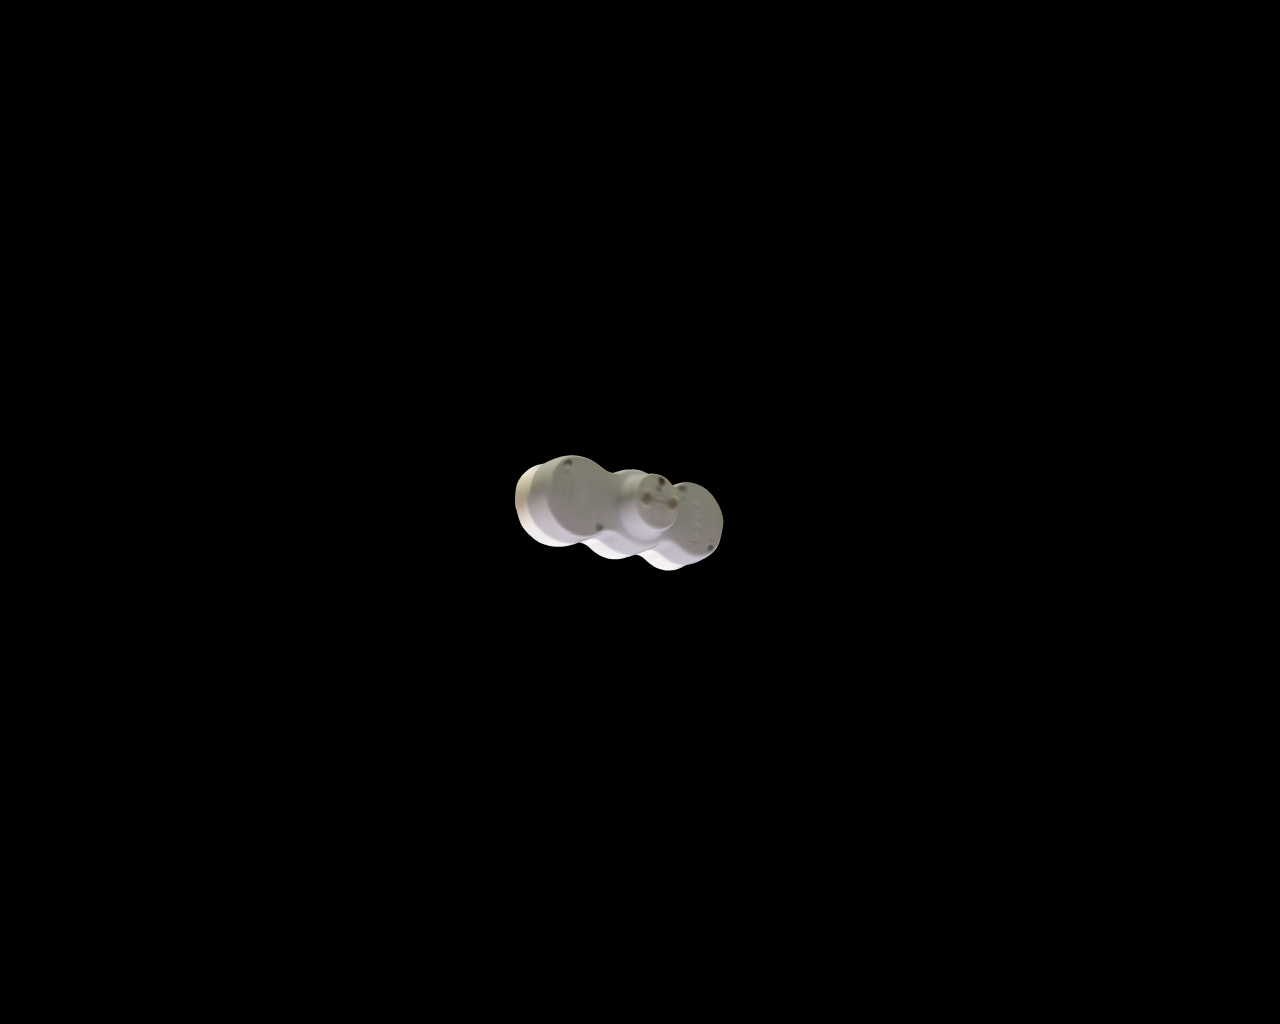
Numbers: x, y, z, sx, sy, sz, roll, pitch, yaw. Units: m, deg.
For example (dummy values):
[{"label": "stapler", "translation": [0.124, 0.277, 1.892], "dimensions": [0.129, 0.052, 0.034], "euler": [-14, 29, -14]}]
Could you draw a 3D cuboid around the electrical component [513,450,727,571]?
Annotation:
[{"label": "electrical component", "translation": [0.001, -0.003, 0.650], "dimensions": [0.138, 0.052, 0.073], "euler": [13, -22, -36]}]
